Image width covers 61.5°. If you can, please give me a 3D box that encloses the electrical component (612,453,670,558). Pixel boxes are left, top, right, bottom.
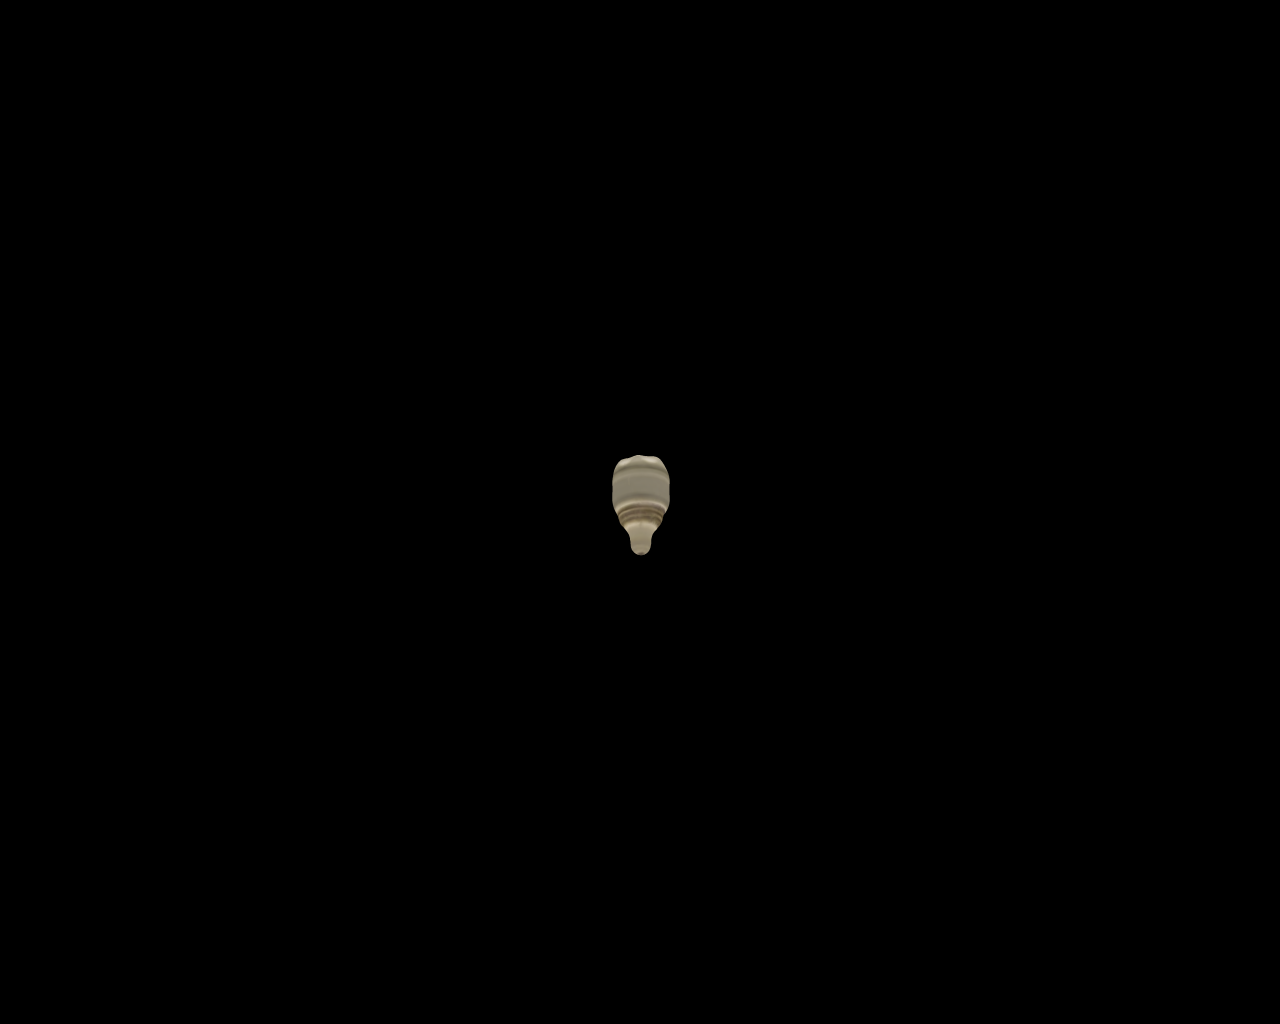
[{"bbox_3d":[0.001,-0.003,0.650,0.035,0.061,0.035,0,-23,0],"label":"electrical component"}]
